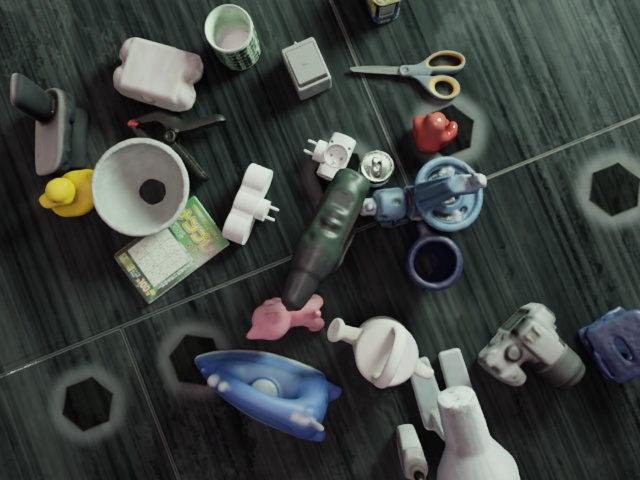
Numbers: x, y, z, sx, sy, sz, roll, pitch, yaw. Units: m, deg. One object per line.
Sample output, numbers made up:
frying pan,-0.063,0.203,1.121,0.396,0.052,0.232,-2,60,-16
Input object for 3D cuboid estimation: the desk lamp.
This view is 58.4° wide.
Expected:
desk lamp,0.214,0.291,0.886,0.118,0.213,0.203,-17,87,1

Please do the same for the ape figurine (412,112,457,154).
ape figurine,0.193,-0.189,0.969,0.078,0.092,0.076,31,89,3

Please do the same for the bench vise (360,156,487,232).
bench vise,0.172,-0.058,0.900,0.207,0.220,0.121,-27,87,0

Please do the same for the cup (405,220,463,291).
cup,0.180,0.026,0.958,0.091,0.095,0.118,-19,87,1

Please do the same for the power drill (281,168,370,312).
power drill,0.008,0.003,0.907,0.075,0.208,0.230,24,88,3

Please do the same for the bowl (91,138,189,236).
bowl,-0.299,-0.087,0.986,0.167,0.075,0.167,0,87,2

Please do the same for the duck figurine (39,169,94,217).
duck figurine,-0.430,-0.085,0.983,0.104,0.086,0.077,-32,87,0

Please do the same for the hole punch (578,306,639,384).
hole punch,0.501,0.177,0.945,0.101,0.091,0.108,-32,87,0

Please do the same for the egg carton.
egg carton,-0.281,-0.287,0.997,0.150,0.069,0.107,15,88,2

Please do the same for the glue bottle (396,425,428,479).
glue bottle,0.148,0.351,0.905,0.037,0.173,0.078,-11,87,1

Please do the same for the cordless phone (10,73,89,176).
cordless phone,-0.461,-0.186,0.939,0.094,0.185,0.148,-3,87,2

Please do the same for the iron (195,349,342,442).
iron,-0.100,0.250,0.932,0.258,0.141,0.119,19,88,2

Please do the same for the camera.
camera,0.358,0.195,0.943,0.137,0.101,0.143,44,89,3

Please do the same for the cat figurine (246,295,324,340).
cat figurine,-0.057,0.129,0.948,0.127,0.118,0.067,-7,87,1

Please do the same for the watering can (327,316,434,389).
watering can,0.096,0.178,0.904,0.173,0.194,0.101,4,87,2
